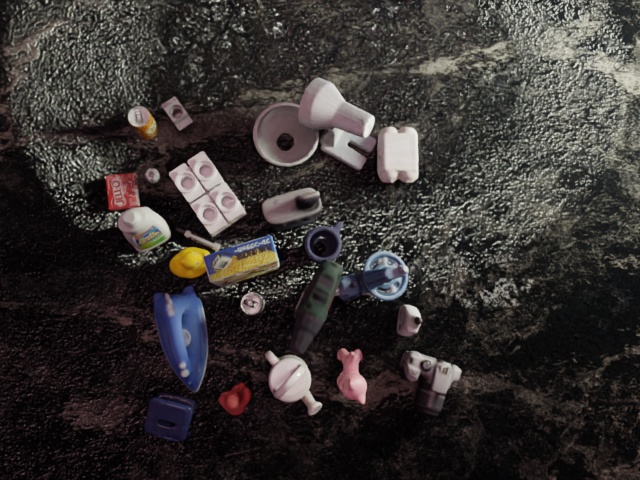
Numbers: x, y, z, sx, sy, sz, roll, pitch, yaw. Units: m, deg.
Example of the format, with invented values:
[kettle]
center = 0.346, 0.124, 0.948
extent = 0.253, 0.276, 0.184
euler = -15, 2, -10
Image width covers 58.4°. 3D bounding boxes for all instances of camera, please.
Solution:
[camera]
center = 0.264, 0.355, 1.405
extent = 0.143, 0.100, 0.137
euler = 18, 82, -2

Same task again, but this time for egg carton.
[egg carton]
center = 0.201, -0.221, 1.487
extent = 0.107, 0.069, 0.150
euler = 0, 83, -4

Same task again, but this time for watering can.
[watering can]
center = -0.064, 0.330, 1.337
extent = 0.173, 0.194, 0.101
euler = 26, 82, 0

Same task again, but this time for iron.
[iron]
center = -0.328, 0.241, 1.355
extent = 0.118, 0.141, 0.258
euler = -13, 84, -5

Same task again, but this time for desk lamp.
[desk lamp]
center = 0.049, -0.287, 1.411
extent = 0.203, 0.213, 0.118
euler = 29, 82, 0

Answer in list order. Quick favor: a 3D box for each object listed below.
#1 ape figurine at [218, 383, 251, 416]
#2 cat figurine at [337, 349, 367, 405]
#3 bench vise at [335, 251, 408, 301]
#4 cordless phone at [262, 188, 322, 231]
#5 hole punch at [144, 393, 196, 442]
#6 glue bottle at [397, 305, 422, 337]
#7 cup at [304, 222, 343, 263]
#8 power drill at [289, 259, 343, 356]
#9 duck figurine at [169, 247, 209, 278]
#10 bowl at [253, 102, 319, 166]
[ape figurine]
center = -0.205, 0.385, 1.371
extent = 0.078, 0.092, 0.076
euler = 5, 83, -3
[cat figurine]
center = 0.078, 0.330, 1.386
extent = 0.067, 0.117, 0.128
euler = -1, 83, -4
[bench vise]
center = 0.130, 0.105, 1.366
extent = 0.207, 0.219, 0.121
euler = -34, 86, -7
[cordless phone]
center = -0.067, -0.087, 1.392
extent = 0.147, 0.185, 0.094
euler = -19, 84, -6
[hole punch]
center = -0.354, 0.424, 1.356
extent = 0.108, 0.091, 0.101
euler = 15, 82, -2
[glue bottle]
center = 0.222, 0.196, 1.385
extent = 0.037, 0.173, 0.078
euler = 10, 82, -2
[cup]
center = 0.013, 0.005, 1.432
extent = 0.091, 0.095, 0.118
euler = 40, 82, 2
[power drill]
center = -0.015, 0.161, 1.354
extent = 0.075, 0.208, 0.230
euler = 23, 82, -1
[duck figurine]
center = -0.320, 0.054, 1.406
extent = 0.104, 0.086, 0.077
euler = -14, 84, -6
[bowl]
center = -0.087, -0.262, 1.468
extent = 0.167, 0.074, 0.167
euler = 1, 83, -4
